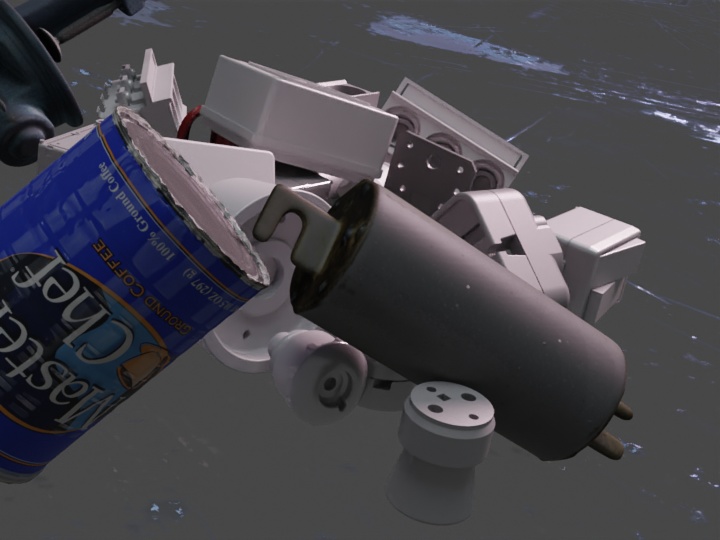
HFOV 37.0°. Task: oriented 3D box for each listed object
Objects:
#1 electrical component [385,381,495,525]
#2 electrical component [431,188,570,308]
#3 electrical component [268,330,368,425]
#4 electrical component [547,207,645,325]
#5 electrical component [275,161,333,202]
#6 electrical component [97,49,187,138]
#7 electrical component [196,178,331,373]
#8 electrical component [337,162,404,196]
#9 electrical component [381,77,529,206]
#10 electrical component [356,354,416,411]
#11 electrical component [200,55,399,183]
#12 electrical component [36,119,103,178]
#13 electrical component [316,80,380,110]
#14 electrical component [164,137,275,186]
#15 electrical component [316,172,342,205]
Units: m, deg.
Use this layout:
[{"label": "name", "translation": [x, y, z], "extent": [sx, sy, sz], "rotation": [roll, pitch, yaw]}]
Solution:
[{"label": "electrical component", "translation": [0.039, 0.088, 0.518], "extent": [0.045, 0.055, 0.045], "rotation": [9, 23, -4]}, {"label": "electrical component", "translation": [0.094, -0.005, 0.716], "extent": [0.059, 0.054, 0.095], "rotation": [-8, 67, -39]}, {"label": "electrical component", "translation": [-0.029, 0.053, 0.587], "extent": [0.048, 0.048, 0.062], "rotation": [-5, 21, -32]}, {"label": "electrical component", "translation": [0.156, 0.000, 0.769], "extent": [0.061, 0.061, 0.096], "rotation": [24, 26, 29]}, {"label": "electrical component", "translation": [-0.078, -0.047, 0.775], "extent": [0.096, 0.061, 0.061], "rotation": [26, 27, 32]}, {"label": "electrical component", "translation": [-0.187, -0.137, 0.933], "extent": [0.063, 0.078, 0.121], "rotation": [-14, 25, -2]}, {"label": "electrical component", "translation": [-0.066, -0.001, 0.620], "extent": [0.108, 0.108, 0.060], "rotation": [-11, 25, -42]}, {"label": "electrical component", "translation": [0.014, -0.066, 0.854], "extent": [0.043, 0.043, 0.062], "rotation": [22, 38, 25]}, {"label": "electrical component", "translation": [0.068, -0.093, 0.902], "extent": [0.121, 0.078, 0.063], "rotation": [33, 1, 5]}, {"label": "electrical component", "translation": [0.013, 0.046, 0.614], "extent": [0.055, 0.047, 0.055], "rotation": [9, 23, -4]}, {"label": "electrical component", "translation": [-0.046, -0.111, 0.792], "extent": [0.109, 0.056, 0.109], "rotation": [12, 12, -33]}, {"label": "electrical component", "translation": [-0.181, -0.067, 0.775], "extent": [0.062, 0.061, 0.096], "rotation": [17, 23, 14]}, {"label": "electrical component", "translation": [-0.040, -0.136, 0.998], "extent": [0.079, 0.063, 0.121], "rotation": [25, 27, 30]}, {"label": "electrical component", "translation": [-0.102, -0.032, 0.674], "extent": [0.100, 0.099, 0.048], "rotation": [3, -6, -40]}, {"label": "electrical component", "translation": [-0.039, -0.065, 0.857], "extent": [0.043, 0.043, 0.081], "rotation": [25, 27, 30]}]
